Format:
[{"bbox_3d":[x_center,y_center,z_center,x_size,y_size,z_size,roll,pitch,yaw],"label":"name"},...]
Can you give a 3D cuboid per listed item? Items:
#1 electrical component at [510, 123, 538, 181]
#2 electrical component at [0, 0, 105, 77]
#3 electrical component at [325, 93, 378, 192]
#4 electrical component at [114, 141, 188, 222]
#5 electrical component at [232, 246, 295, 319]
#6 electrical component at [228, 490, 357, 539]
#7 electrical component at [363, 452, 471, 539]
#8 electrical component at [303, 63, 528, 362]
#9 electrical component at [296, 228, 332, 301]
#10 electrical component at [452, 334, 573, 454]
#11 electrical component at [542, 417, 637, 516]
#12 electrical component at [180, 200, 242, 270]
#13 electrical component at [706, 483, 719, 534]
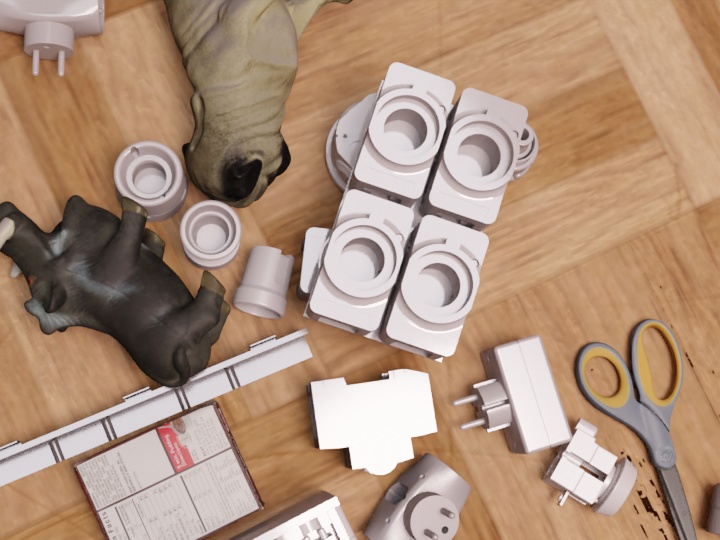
[{"bbox_3d":[0.119,-0.098,0.843,0.048,0.062,0.048,1,82,-7],"label":"electrical component"},{"bbox_3d":[-0.236,-0.185,0.819,0.077,0.043,0.079,0,81,-7],"label":"electrical component"},{"bbox_3d":[0.015,-0.094,0.834,0.080,0.051,0.080,1,81,-8],"label":"electrical component"},{"bbox_3d":[-0.158,-0.067,0.809,0.055,0.047,0.055,1,81,-7],"label":"electrical component"},{"bbox_3d":[-0.071,0.009,0.813,0.040,0.040,0.046,15,74,-5],"label":"electrical component"},{"bbox_3d":[-0.074,0.219,0.754,0.150,0.089,0.061,-26,85,-10],"label":"electrical component"},{"bbox_3d":[0.048,0.179,0.782,0.043,0.079,0.077,42,78,-11],"label":"electrical component"},{"bbox_3d":[0.040,-0.041,0.763,0.105,0.060,0.186,19,81,-3],"label":"electrical component"},{"bbox_3d":[0.000,0.000,0.815,0.089,0.055,0.050,7,81,-6],"label":"electrical component"},{"bbox_3d":[0.108,0.100,0.818,0.076,0.047,0.083,-16,83,-10],"label":"electrical component"},{"bbox_3d":[0.176,0.155,0.820,0.055,0.048,0.066,31,79,6],"label":"electrical component"},{"bbox_3d":[-0.111,-0.025,0.805,0.045,0.055,0.045,1,81,-7],"label":"electrical component"},{"bbox_3d":[0.334,0.216,0.827,0.138,0.052,0.073,14,80,-5],"label":"electrical component"}]
